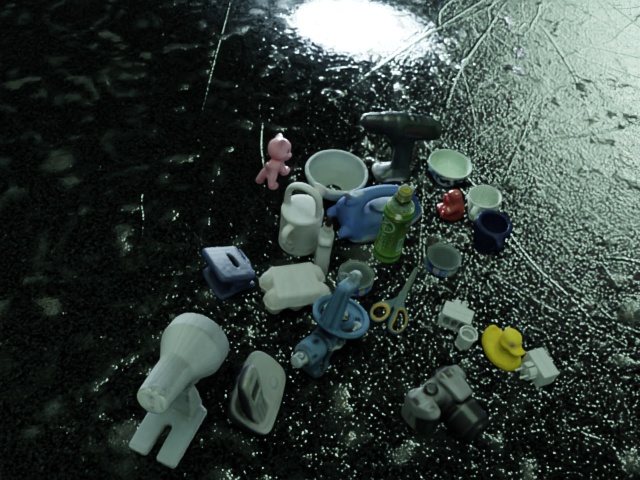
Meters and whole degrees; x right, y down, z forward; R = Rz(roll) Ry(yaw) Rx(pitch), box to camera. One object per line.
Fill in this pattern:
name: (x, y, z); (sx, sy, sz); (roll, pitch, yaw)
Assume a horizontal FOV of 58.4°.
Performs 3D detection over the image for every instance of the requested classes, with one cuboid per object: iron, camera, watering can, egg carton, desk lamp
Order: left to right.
desk lamp: (-0.251, 0.262, 1.015); (0.117, 0.213, 0.203); (19, 50, 8)
egg carton: (-0.057, 0.107, 1.270); (0.150, 0.069, 0.107); (-8, 52, -15)
watering can: (-0.040, -0.065, 1.337); (0.101, 0.194, 0.173); (10, 49, 0)
iron: (0.154, -0.088, 1.420); (0.259, 0.141, 0.118); (-13, 53, -19)
camera: (0.254, 0.326, 1.110); (0.143, 0.101, 0.136); (-27, 58, -27)

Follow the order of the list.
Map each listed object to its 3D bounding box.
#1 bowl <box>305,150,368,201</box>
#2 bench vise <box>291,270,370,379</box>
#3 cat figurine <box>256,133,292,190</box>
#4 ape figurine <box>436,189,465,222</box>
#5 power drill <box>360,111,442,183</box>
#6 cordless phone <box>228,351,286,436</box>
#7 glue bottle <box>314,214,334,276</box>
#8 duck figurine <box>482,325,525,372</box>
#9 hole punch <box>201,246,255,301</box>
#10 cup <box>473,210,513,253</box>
bowl: (0.040, -0.157, 1.505); (0.167, 0.075, 0.167); (4, 49, -5)
bench vise: (0.032, 0.169, 1.132); (0.121, 0.220, 0.207); (20, 50, 9)
cat figurine: (-0.116, -0.216, 1.504); (0.067, 0.118, 0.128); (22, 50, 10)
ape figurine: (0.343, -0.096, 1.487); (0.076, 0.092, 0.078); (28, 52, 16)
power drill: (0.202, -0.253, 1.523); (0.230, 0.208, 0.075); (-8, 51, -14)
cordless phone: (-0.115, 0.260, 1.055); (0.094, 0.185, 0.147); (12, 49, 2)
glue bottle: (0.012, 0.005, 1.299); (0.037, 0.173, 0.078); (8, 49, -1)
duck figurine: (0.400, 0.220, 1.231); (0.078, 0.086, 0.104); (-17, 54, -21)
hole punch: (-0.203, 0.060, 1.274); (0.101, 0.091, 0.108); (-25, 57, -26)
cup: (0.421, -0.003, 1.417); (0.092, 0.095, 0.117); (1, 50, -7)
